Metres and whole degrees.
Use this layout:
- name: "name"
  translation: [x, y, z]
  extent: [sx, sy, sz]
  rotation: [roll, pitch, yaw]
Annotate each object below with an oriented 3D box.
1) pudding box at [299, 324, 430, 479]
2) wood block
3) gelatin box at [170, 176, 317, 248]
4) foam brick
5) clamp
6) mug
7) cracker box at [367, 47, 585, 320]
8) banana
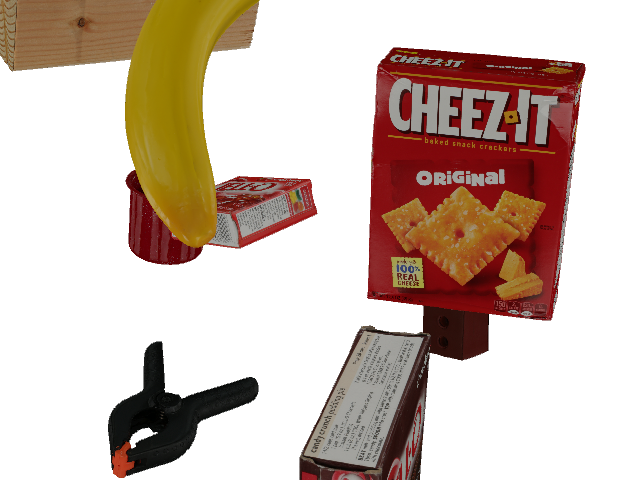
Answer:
- name: "pudding box"
  translation: [0.021, 0.104, 0.478]
  extent: [0.039, 0.090, 0.113]
  rotation: [8, 27, 11]
- name: "wood block"
  translation: [-0.157, -0.203, 0.849]
  extent: [0.205, 0.091, 0.090]
  rotation: [-12, 44, -32]
- name: "gelatin box"
  translation: [-0.059, -0.023, 0.766]
  extent: [0.073, 0.030, 0.089]
  rotation: [-24, 20, -36]
- name: "foam brick"
  translation: [0.141, 0.079, 1.110]
  extent: [0.053, 0.078, 0.051]
  rotation: [10, 17, 39]
- name: "clamp"
  translation: [-0.149, 0.153, 0.991]
  extent: [0.120, 0.039, 0.171]
  rotation: [19, 29, 26]
- name: "mug"
  translation: [-0.168, -0.032, 1.158]
  extent: [0.093, 0.081, 0.117]
  rotation: [-3, 29, -20]
- name: "cracker box"
  translation: [0.127, -0.046, 0.905]
  extent: [0.164, 0.214, 0.072]
  rotation: [7, 24, 14]
- name: "banana"
  translation: [-0.061, -0.085, 0.530]
  extent: [0.069, 0.197, 0.037]
  rotation: [11, -35, 6]
